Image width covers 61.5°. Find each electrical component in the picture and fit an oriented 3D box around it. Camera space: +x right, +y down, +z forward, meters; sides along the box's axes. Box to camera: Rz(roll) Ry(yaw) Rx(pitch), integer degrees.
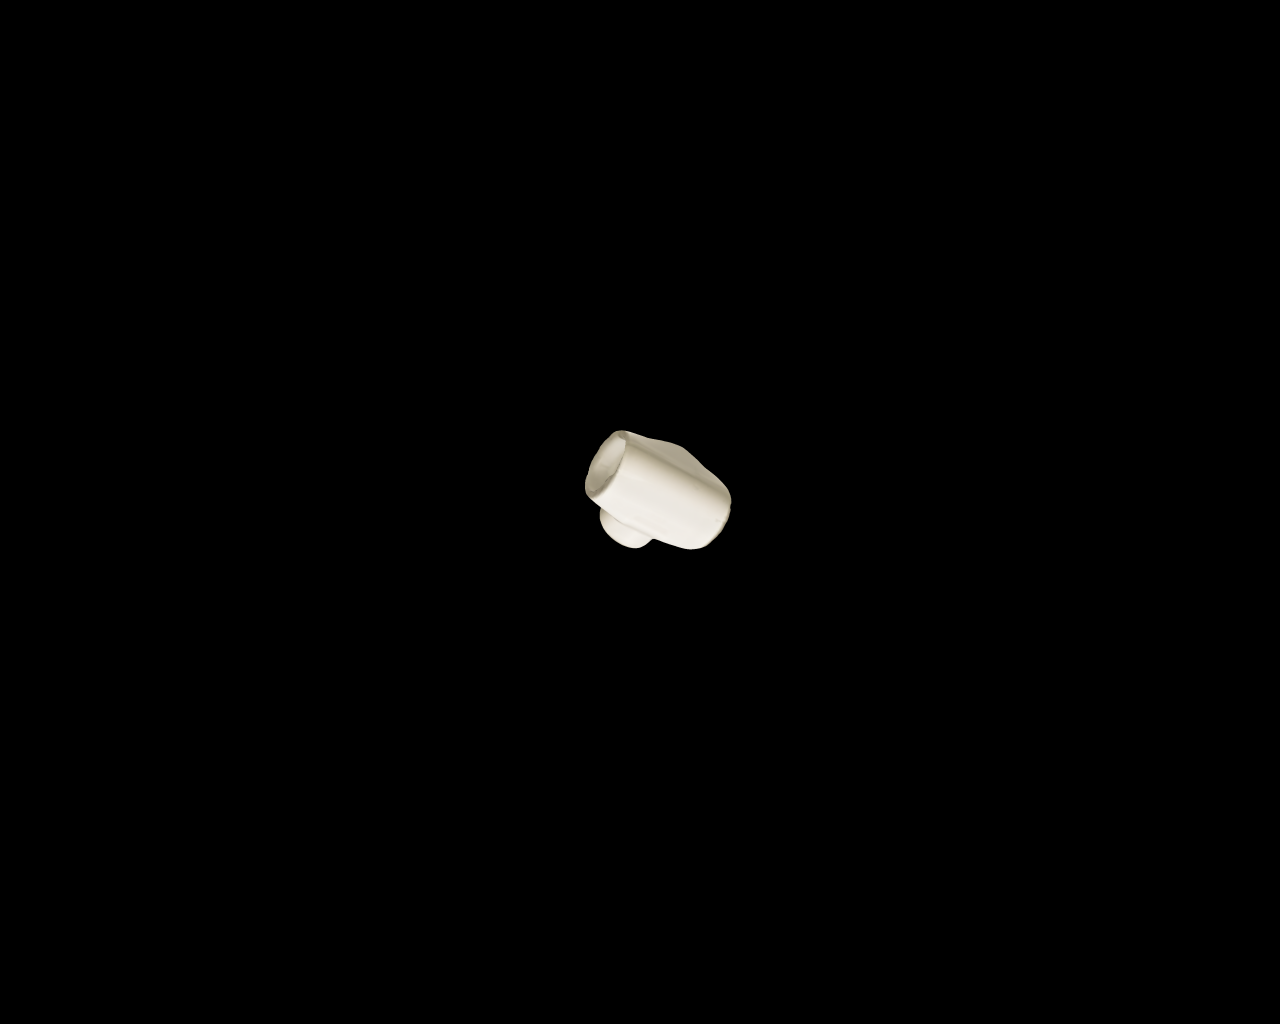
[{"bbox_3d":[0.001,-0.003,0.650,0.077,0.043,0.079,26,-49,-25],"label":"electrical component"}]
